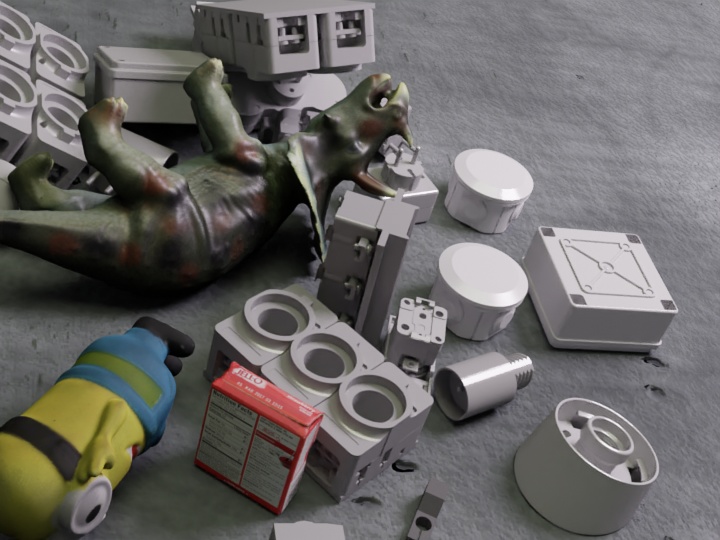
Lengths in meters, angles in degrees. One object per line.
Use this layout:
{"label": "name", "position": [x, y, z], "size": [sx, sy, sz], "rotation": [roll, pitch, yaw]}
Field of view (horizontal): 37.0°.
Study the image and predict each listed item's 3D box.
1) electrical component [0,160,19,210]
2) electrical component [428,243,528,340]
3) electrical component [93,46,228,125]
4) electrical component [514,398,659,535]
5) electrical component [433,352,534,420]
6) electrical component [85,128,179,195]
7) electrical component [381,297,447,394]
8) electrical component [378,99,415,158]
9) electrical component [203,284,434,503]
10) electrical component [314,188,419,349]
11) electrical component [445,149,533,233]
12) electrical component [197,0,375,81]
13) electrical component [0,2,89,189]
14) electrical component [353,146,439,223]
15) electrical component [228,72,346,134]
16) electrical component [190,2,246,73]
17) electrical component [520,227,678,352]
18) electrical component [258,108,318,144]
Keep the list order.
{"label": "electrical component", "position": [-0.301, -0.055, 0.870], "size": [0.055, 0.055, 0.047], "rotation": [17, 44, -2]}
{"label": "electrical component", "position": [0.102, 0.018, 0.939], "size": [0.080, 0.051, 0.080], "rotation": [11, 40, -9]}
{"label": "electrical component", "position": [-0.191, -0.174, 1.019], "size": [0.109, 0.056, 0.109], "rotation": [-1, 19, -22]}
{"label": "electrical component", "position": [0.176, 0.148, 0.826], "size": [0.099, 0.064, 0.099], "rotation": [21, 30, -13]}
{"label": "electrical component", "position": [0.104, 0.089, 0.864], "size": [0.081, 0.043, 0.043], "rotation": [-14, 49, -32]}
{"label": "electrical component", "position": [-0.213, -0.091, 0.952], "size": [0.077, 0.043, 0.079], "rotation": [24, 40, 7]}
{"label": "electrical component", "position": [0.042, 0.060, 0.858], "size": [0.042, 0.063, 0.081], "rotation": [14, 40, -3]}
{"label": "electrical component", "position": [0.025, -0.139, 1.093], "size": [0.066, 0.047, 0.077], "rotation": [-23, 55, -39]}
{"label": "electrical component", "position": [-0.031, 0.085, 0.804], "size": [0.150, 0.061, 0.089], "rotation": [39, 44, 23]}
{"label": "electrical component", "position": [0.000, 0.000, 0.866], "size": [0.063, 0.121, 0.078], "rotation": [17, 39, 3]}
{"label": "electrical component", "position": [0.125, -0.079, 1.058], "size": [0.080, 0.051, 0.080], "rotation": [11, 40, -9]}
{"label": "electrical component", "position": [-0.073, -0.221, 1.018], "size": [0.105, 0.060, 0.186], "rotation": [-12, 20, -23]}
{"label": "electrical component", "position": [-0.300, -0.158, 0.950], "size": [0.105, 0.060, 0.186], "rotation": [26, 31, -36]}
{"label": "electrical component", "position": [0.037, -0.084, 1.012], "size": [0.066, 0.076, 0.047], "rotation": [-10, 47, -30]}
{"label": "electrical component", "position": [-0.076, -0.177, 1.068], "size": [0.138, 0.073, 0.052], "rotation": [-8, 67, -28]}
{"label": "electrical component", "position": [-0.115, -0.244, 1.148], "size": [0.121, 0.063, 0.078], "rotation": [-2, 44, -23]}
{"label": "electrical component", "position": [0.215, 0.017, 0.978], "size": [0.109, 0.056, 0.108], "rotation": [4, 42, -17]}
{"label": "electrical component", "position": [-0.058, -0.115, 1.028], "size": [0.078, 0.058, 0.057], "rotation": [8, 38, -12]}
